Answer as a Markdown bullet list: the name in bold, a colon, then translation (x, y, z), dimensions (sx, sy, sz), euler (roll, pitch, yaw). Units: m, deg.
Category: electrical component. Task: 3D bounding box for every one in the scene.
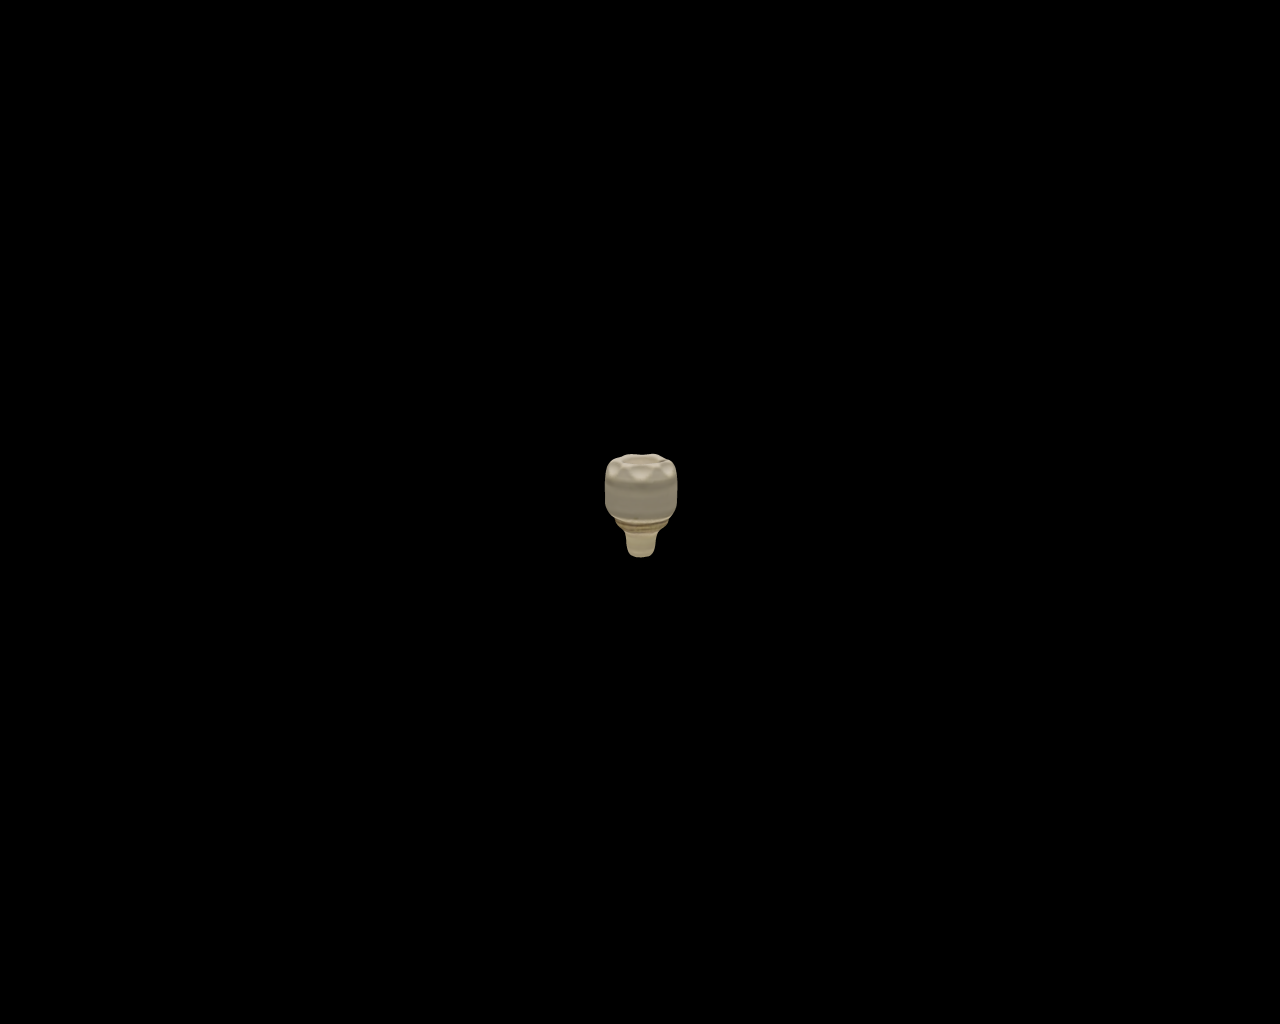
- **electrical component**: translation (0.001, -0.003, 0.650), dimensions (0.043, 0.062, 0.043), euler (0, 15, 0)
